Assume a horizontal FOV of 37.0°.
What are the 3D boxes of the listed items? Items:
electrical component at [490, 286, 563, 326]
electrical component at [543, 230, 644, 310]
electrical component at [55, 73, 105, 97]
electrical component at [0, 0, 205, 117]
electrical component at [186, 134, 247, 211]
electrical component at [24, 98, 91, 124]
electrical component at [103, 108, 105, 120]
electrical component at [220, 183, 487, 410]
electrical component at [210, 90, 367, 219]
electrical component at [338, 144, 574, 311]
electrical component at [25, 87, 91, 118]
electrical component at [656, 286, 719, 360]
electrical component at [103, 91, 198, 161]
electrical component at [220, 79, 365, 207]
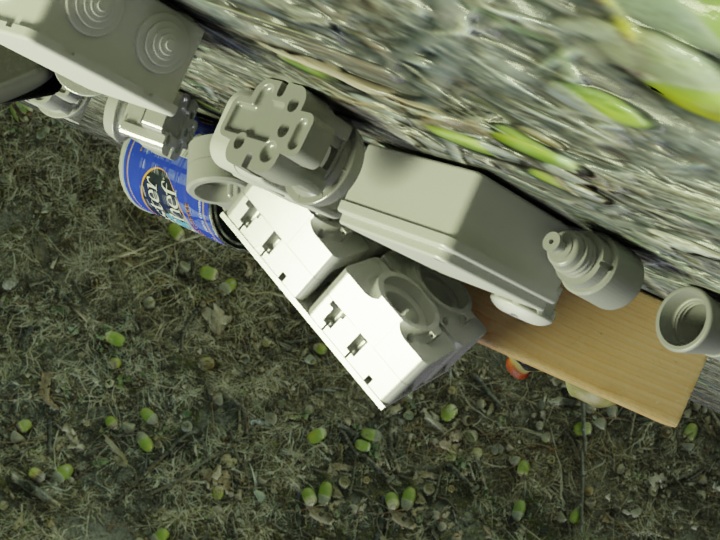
[{"bbox_3d":[0.125,0.006,0.766,0.048,0.062,0.048,24,179,0],"label":"electrical component"},{"bbox_3d":[0.136,-0.004,0.638,0.078,0.040,0.040,25,179,-41],"label":"electrical component"},{"bbox_3d":[-0.173,-0.137,0.675,0.066,0.048,0.055,24,172,3],"label":"electrical component"},{"bbox_3d":[-0.138,-0.122,0.533,0.100,0.048,0.100,23,179,44],"label":"electrical component"},{"bbox_3d":[-0.086,-0.083,0.884,0.052,0.073,0.138,-13,157,32],"label":"electrical component"},{"bbox_3d":[-0.303,-0.183,1.068,0.080,0.051,0.080,24,179,0],"label":"electrical component"},{"bbox_3d":[-0.216,-0.150,1.072,0.081,0.042,0.064,22,174,42],"label":"electrical component"},{"bbox_3d":[0.000,0.000,0.797,0.186,0.060,0.105,49,-150,13],"label":"electrical component"},{"bbox_3d":[-0.048,-0.076,0.702,0.059,0.053,0.095,23,179,41],"label":"electrical component"},{"bbox_3d":[0.061,-0.027,0.672,0.109,0.056,0.109,25,179,-40],"label":"electrical component"},{"bbox_3d":[-0.280,-0.172,0.982,0.078,0.058,0.057,23,176,16],"label":"electrical component"},{"bbox_3d":[0.233,0.040,0.708,0.065,0.044,0.044,19,-178,-33],"label":"electrical component"},{"bbox_3d":[-0.174,-0.127,0.887,0.057,0.058,0.078,21,179,9],"label":"electrical component"},{"bbox_3d":[-0.035,-0.071,0.617,0.057,0.058,0.078,29,176,-43],"label":"electrical component"}]
